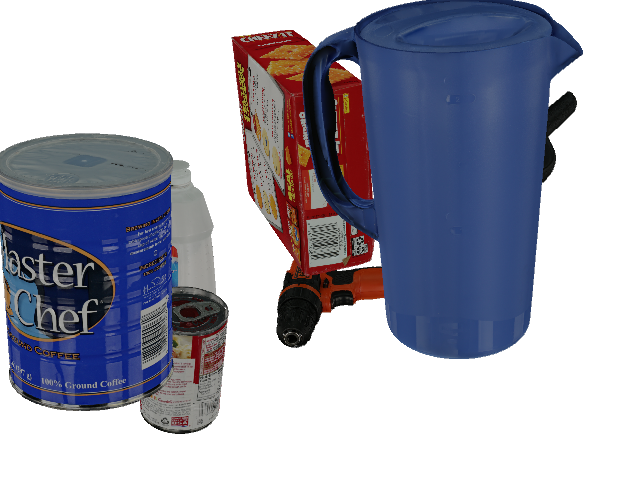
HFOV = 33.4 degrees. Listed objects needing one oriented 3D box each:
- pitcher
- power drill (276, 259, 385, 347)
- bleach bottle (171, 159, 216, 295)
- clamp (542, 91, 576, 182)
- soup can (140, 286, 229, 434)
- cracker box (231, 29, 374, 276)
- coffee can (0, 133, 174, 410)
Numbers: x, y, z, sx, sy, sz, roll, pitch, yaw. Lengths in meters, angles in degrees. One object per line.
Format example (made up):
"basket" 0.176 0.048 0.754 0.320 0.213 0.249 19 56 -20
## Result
"pitcher" 0.085 -0.043 0.758 0.144 0.243 0.149 -19 30 -28
"power drill" 0.045 0.067 1.238 0.188 0.057 0.184 0 27 6
"bleach bottle" -0.152 0.037 1.104 0.067 0.251 0.103 -21 33 -40
"clamp" 0.191 -0.108 1.088 0.120 0.039 0.171 12 45 14
"soup can" -0.112 0.098 0.874 0.068 0.102 0.068 6 29 -3
"cracker box" -0.018 -0.088 0.968 0.072 0.164 0.214 -10 25 -13
"coffee can" -0.140 0.017 0.646 0.103 0.140 0.103 2 22 -1
